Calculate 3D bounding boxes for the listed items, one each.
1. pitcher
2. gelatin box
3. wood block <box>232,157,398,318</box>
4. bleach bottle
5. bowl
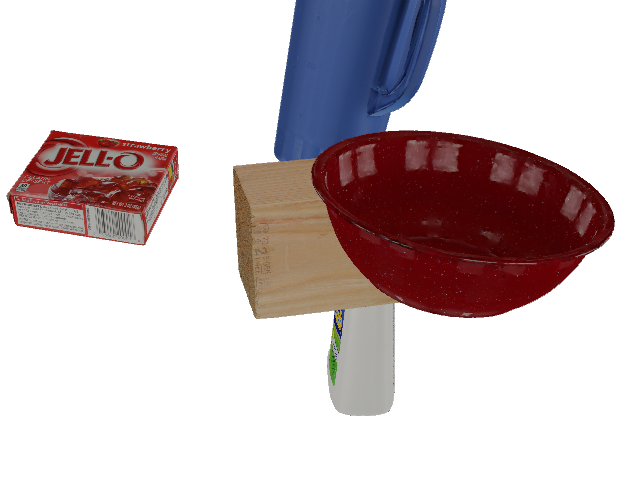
[{"bbox_3d":[0.034,-0.184,1.077,0.145,0.243,0.149,12,19,-1],"label":"pitcher"},{"bbox_3d":[-0.143,-0.036,0.682,0.089,0.030,0.073,9,40,7],"label":"gelatin box"},{"bbox_3d":[0.044,-0.010,0.791,0.206,0.090,0.091,-6,23,-11],"label":"wood block"},{"bbox_3d":[0.044,0.046,1.013,0.068,0.251,0.102,0,36,-2],"label":"bleach bottle"},{"bbox_3d":[0.072,-0.004,0.577,0.162,0.055,0.162,6,27,-3],"label":"bowl"}]
